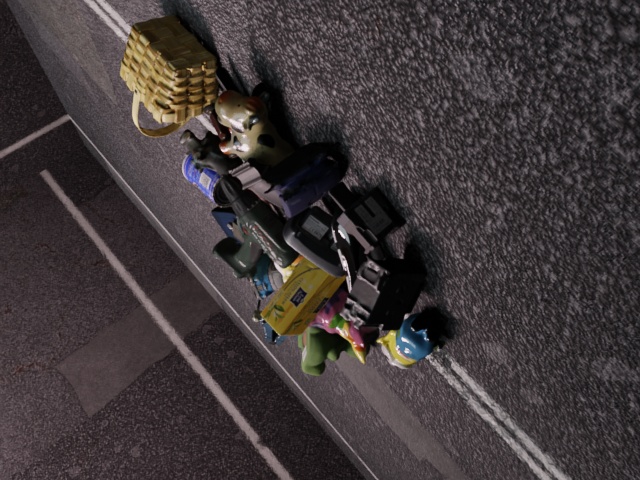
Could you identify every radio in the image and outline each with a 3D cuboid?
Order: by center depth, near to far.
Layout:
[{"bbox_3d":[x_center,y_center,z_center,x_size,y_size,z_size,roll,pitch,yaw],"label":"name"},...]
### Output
[{"bbox_3d":[-0.207,-0.042,1.459,0.131,0.073,0.230,58,161,-19],"label":"radio"}]

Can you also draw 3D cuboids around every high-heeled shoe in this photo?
[{"bbox_3d":[0.081,0.023,0.965,0.248,0.086,0.145,50,-152,-61],"label":"high-heeled shoe"}]

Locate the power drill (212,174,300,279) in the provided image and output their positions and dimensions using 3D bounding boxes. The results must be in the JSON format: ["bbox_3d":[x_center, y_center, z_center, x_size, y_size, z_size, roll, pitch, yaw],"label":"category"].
[{"bbox_3d":[-0.159,-0.015,1.169,0.232,0.086,0.207,45,133,-2],"label":"power drill"}]

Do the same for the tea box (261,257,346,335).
[{"bbox_3d":[-0.031,0.111,1.097,0.068,0.169,0.098,41,-169,25],"label":"tea box"}]

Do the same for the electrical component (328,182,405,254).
[{"bbox_3d":[0.067,-0.046,0.843,0.119,0.075,0.048,54,161,4],"label":"electrical component"}]

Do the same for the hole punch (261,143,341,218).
[{"bbox_3d":[-0.024,-0.093,0.885,0.092,0.142,0.116,60,172,-18],"label":"hole punch"}]

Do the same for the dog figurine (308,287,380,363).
[{"bbox_3d":[0.026,0.175,1.175,0.108,0.191,0.219,85,158,-47],"label":"dog figurine"}]

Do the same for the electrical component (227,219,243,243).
[{"bbox_3d":[-0.195,-0.024,1.331,0.094,0.021,0.063,37,149,21],"label":"electrical component"}]

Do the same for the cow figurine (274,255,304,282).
[{"bbox_3d":[-0.076,0.035,1.314,0.098,0.068,0.167,54,160,12],"label":"cow figurine"}]

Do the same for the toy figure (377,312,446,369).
[{"bbox_3d":[0.175,0.184,0.990,0.082,0.089,0.180,61,155,21],"label":"toy figure"}]

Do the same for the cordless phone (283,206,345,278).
[{"bbox_3d":[-0.003,-0.003,1.050,0.146,0.088,0.184,35,178,-9],"label":"cordless phone"}]

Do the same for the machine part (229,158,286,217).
[{"bbox_3d":[-0.092,-0.095,0.966,0.138,0.039,0.084,37,144,-28],"label":"machine part"}]

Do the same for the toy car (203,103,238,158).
[{"bbox_3d":[-0.185,-0.219,1.075,0.202,0.053,0.089,-176,64,-86],"label":"toy car"}]

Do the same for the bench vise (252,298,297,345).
[{"bbox_3d":[-0.058,0.187,1.409,0.224,0.129,0.240,24,132,-2],"label":"bench vise"}]

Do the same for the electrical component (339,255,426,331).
[{"bbox_3d":[0.111,0.088,0.883,0.058,0.134,0.114,38,113,41],"label":"electrical component"}]

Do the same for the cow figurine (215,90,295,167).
[{"bbox_3d":[-0.110,-0.181,0.941,0.127,0.085,0.194,-7,141,38],"label":"cow figurine"}]

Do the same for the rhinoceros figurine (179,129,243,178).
[{"bbox_3d":[-0.231,-0.184,1.208,0.190,0.112,0.073,39,160,11],"label":"rhinoceros figurine"}]

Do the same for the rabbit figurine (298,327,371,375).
[{"bbox_3d":[0.044,0.235,1.302,0.121,0.170,0.159,-109,28,-56],"label":"rabbit figurine"}]

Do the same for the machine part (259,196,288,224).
[{"bbox_3d":[-0.090,-0.070,1.171,0.179,0.056,0.179,44,160,21],"label":"machine part"}]

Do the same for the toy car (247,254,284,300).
[{"bbox_3d":[-0.126,0.082,1.432,0.103,0.162,0.109,-9,118,18],"label":"toy car"}]
